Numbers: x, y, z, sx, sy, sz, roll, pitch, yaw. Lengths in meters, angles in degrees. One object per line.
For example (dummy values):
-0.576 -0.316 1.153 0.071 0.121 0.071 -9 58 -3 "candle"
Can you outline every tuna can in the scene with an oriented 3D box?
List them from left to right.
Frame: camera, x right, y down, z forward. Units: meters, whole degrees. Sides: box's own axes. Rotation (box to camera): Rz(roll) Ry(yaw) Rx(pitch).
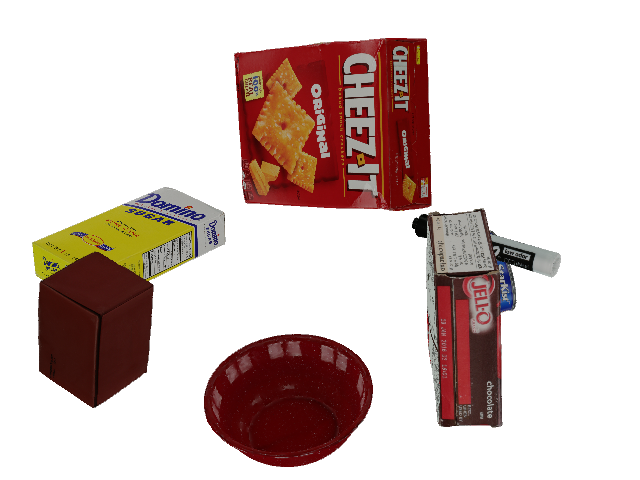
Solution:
0.172 0.035 1.105 0.033 0.086 0.086 -15 1 -5 "tuna can"

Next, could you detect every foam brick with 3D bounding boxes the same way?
-0.146 0.057 0.691 0.053 0.078 0.051 28 38 24 "foam brick"

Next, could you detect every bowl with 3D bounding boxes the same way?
-0.028 0.163 1.023 0.162 0.055 0.162 -4 37 3 "bowl"

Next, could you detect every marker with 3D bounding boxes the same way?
0.126 0.002 0.825 0.121 0.020 0.020 18 9 29 "marker"

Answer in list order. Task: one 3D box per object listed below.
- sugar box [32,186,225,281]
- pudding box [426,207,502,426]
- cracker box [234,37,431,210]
-0.189 0.002 1.075 0.093 0.048 0.175 24 38 33 "sugar box"
0.081 0.040 0.604 0.039 0.090 0.113 -2 19 3 "pudding box"
0.008 -0.116 1.080 0.071 0.164 0.214 -10 10 -44 "cracker box"
